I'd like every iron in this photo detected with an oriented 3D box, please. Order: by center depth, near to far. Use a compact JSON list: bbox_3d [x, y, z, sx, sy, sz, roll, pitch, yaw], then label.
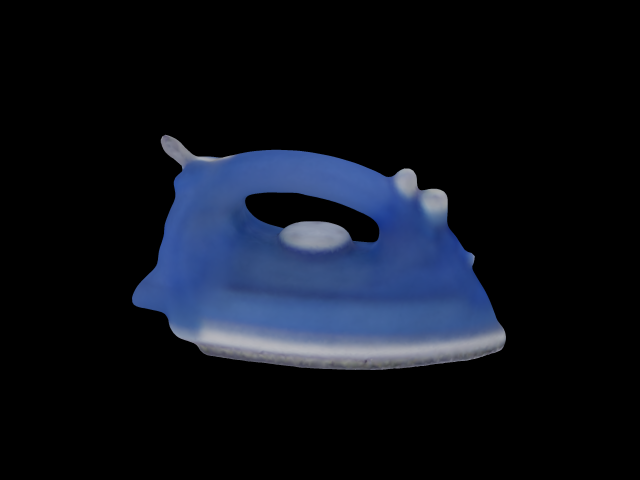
[{"bbox_3d":[0.004,0.001,0.400,0.258,0.141,0.119,4,24,9],"label":"iron"}]
